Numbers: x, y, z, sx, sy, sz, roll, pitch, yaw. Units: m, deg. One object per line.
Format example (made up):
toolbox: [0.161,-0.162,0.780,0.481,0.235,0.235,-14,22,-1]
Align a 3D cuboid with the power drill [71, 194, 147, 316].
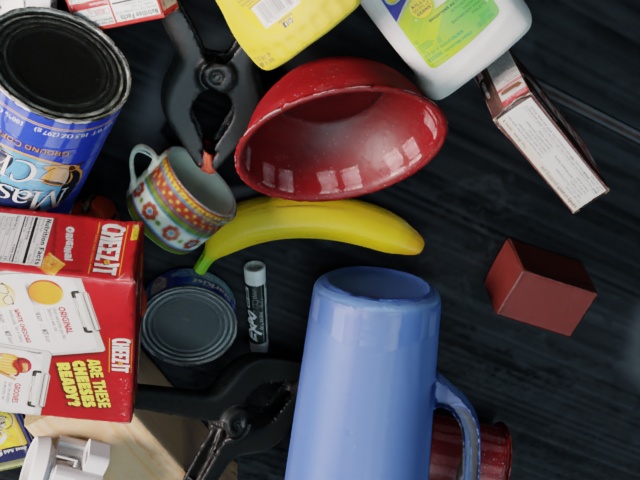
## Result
power drill: [-0.242,0.051,0.871,0.187,0.057,0.184,-16,106,1]

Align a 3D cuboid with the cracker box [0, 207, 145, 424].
cracker box: [-0.238,0.052,0.778,0.213,0.072,0.164,6,135,-6]

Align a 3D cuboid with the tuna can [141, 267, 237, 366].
tuna can: [-0.115,0.066,0.929,0.086,0.034,0.086,-2,123,-4]

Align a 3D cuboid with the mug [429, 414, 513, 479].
mug: [0.126,0.221,1.009,0.081,0.117,0.093,13,154,-8]

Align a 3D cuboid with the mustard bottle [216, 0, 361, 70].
mustard bottle: [-0.060,-0.214,0.716,0.096,0.058,0.191,-30,108,34]

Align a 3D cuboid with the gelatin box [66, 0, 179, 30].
gelatin box: [-0.147,-0.193,0.742,0.073,0.030,0.089,-6,116,22]

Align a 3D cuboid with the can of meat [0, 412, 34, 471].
can of meat: [-0.303,0.160,0.958,0.102,0.057,0.084,-13,121,2]

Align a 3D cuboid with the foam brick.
foam brick: [0.191,0.042,0.931,0.078,0.053,0.051,18,120,-16]

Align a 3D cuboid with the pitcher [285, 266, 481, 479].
pitcher: [0.048,0.153,0.918,0.148,0.145,0.243,-6,109,-35]

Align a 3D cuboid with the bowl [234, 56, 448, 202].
bowl: [0.012,-0.090,0.804,0.162,0.055,0.162,-8,155,-4]

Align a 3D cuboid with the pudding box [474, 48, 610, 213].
pudding box: [0.170,-0.086,0.824,0.039,0.090,0.113,-39,118,19]

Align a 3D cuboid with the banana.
banana: [-0.010,-0.010,0.891,0.197,0.037,0.070,-4,142,-2]

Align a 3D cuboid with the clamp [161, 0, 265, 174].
clamp: [-0.087,-0.135,0.800,0.120,0.039,0.172,15,114,-7]

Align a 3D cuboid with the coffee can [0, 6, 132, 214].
coffee can: [-0.206,-0.080,0.761,0.102,0.102,0.141,21,137,-18]

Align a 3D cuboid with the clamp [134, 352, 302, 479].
clamp: [-0.087,0.149,0.920,0.209,0.036,0.164,-34,121,-28]

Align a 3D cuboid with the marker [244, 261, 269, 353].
marker: [-0.055,0.073,0.948,0.020,0.020,0.121,-3,123,-3]

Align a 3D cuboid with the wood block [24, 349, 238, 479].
wood block: [-0.165,0.188,0.969,0.090,0.091,0.206,-26,122,12]

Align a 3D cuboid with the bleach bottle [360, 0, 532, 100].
bleach bottle: [0.038,-0.219,0.744,0.103,0.068,0.250,-37,116,18]
